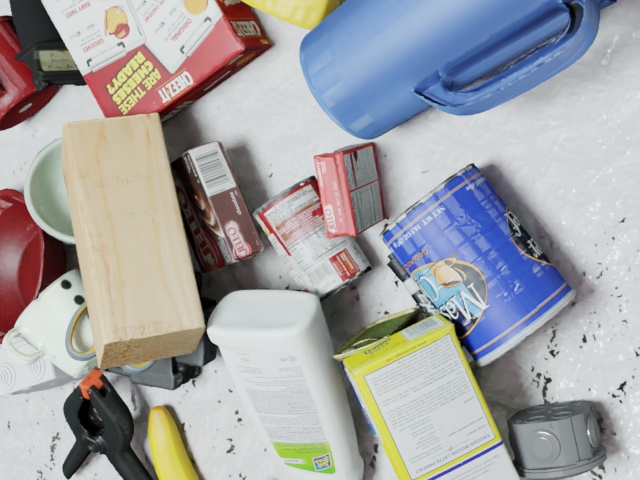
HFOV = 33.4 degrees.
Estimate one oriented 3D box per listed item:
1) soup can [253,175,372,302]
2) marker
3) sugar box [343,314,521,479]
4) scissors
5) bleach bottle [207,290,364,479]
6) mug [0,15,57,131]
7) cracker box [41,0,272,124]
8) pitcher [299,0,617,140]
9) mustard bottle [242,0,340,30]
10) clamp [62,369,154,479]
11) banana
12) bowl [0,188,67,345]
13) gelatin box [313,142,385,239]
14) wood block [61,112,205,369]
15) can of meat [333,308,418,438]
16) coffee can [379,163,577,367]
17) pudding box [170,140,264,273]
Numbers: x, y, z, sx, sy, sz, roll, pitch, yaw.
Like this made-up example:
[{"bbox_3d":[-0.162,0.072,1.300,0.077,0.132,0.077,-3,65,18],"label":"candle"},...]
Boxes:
[{"bbox_3d":[-0.006,0.001,0.975,0.069,0.068,0.102,-34,87,26],"label":"soup can"},{"bbox_3d":[0.100,0.061,0.967,0.020,0.020,0.121,-39,85,25],"label":"marker"},{"bbox_3d":[0.097,0.160,0.885,0.093,0.048,0.176,-25,104,-5],"label":"sugar box"},{"bbox_3d":[-0.160,0.042,1.012,0.096,0.201,0.016,37,154,-1],"label":"scissors"},{"bbox_3d":[-0.021,0.164,0.984,0.103,0.068,0.251,0,124,23],"label":"bleach bottle"},{"bbox_3d":[-0.319,-0.163,1.055,0.093,0.117,0.081,-39,89,6],"label":"mug"},{"bbox_3d":[-0.167,-0.228,0.997,0.164,0.072,0.214,-30,89,27],"label":"cracker box"},{"bbox_3d":[0.105,-0.175,0.852,0.243,0.149,0.145,-32,100,29],"label":"pitcher"},{"bbox_3d":[-0.005,-0.286,0.919,0.096,0.058,0.192,29,111,21],"label":"mustard bottle"},{"bbox_3d":[-0.218,0.211,1.109,0.120,0.039,0.171,17,131,11],"label":"clamp"},{"bbox_3d":[-0.122,0.262,1.101,0.070,0.037,0.198,-45,82,16],"label":"banana"},{"bbox_3d":[-0.311,0.030,1.105,0.162,0.055,0.162,-9,77,41],"label":"bowl"},{"bbox_3d":[0.026,-0.045,0.939,0.030,0.089,0.073,-7,98,23],"label":"gelatin box"},{"bbox_3d":[-0.171,0.001,0.963,0.091,0.090,0.206,121,137,-65],"label":"wood block"},{"bbox_3d":[0.066,0.119,0.950,0.058,0.102,0.084,-22,94,29],"label":"can of meat"},{"bbox_3d":[0.132,0.021,0.899,0.103,0.102,0.140,-40,84,25],"label":"coffee can"},{"bbox_3d":[-0.103,-0.029,1.005,0.090,0.039,0.113,-19,91,62],"label":"pudding box"}]
